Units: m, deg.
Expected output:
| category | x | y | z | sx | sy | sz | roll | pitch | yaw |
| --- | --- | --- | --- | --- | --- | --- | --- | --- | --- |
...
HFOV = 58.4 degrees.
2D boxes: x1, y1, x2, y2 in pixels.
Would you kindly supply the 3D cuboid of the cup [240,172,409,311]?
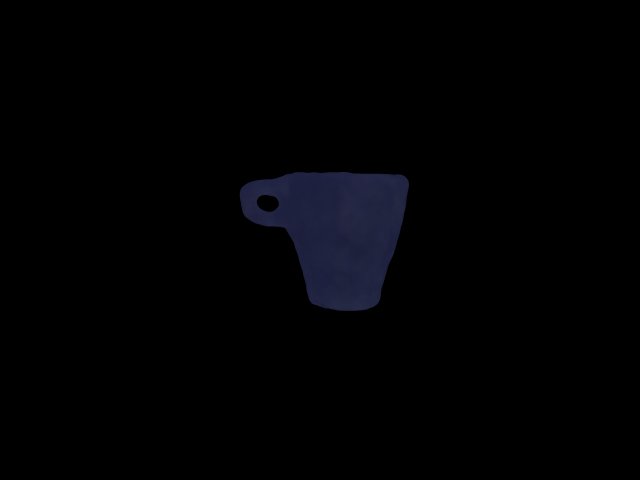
| category | x | y | z | sx | sy | sz | roll | pitch | yaw |
| --- | --- | --- | --- | --- | --- | --- | --- | --- | --- |
| cup | 0.004 | 0.001 | 0.400 | 0.118 | 0.095 | 0.091 | -1 | 4 | -11 |
